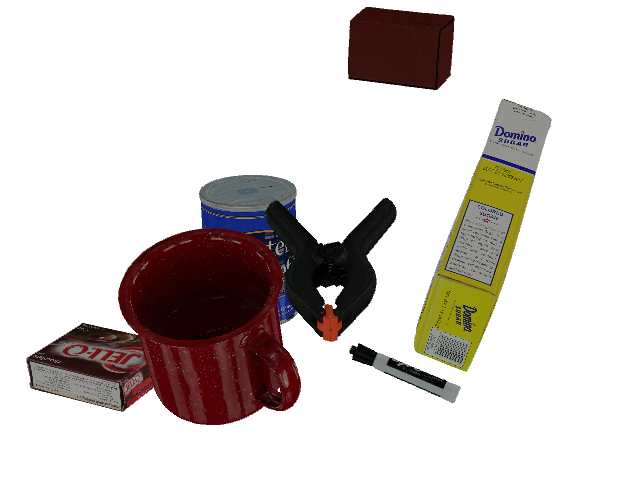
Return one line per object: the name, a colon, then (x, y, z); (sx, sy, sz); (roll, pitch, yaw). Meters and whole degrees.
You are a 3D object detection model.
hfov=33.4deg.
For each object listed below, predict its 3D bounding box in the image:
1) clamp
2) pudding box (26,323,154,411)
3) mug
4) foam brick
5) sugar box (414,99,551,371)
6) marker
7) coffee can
clamp: (-0.001, 0.017, 0.941); (0.120, 0.039, 0.171); (0, 38, 13)
pudding box: (-0.213, 0.122, 1.040); (0.114, 0.039, 0.089); (7, 21, 24)
mug: (-0.055, 0.058, 0.619); (0.117, 0.081, 0.093); (29, 53, 31)
foam brick: (0.066, -0.159, 0.881); (0.078, 0.051, 0.053); (10, 27, 17)
sugar box: (0.115, -0.006, 0.745); (0.048, 0.176, 0.093); (21, -37, 9)
marker: (0.087, 0.137, 1.114); (0.121, 0.020, 0.020); (23, 5, 11)
coffee can: (-0.075, 0.011, 1.149); (0.103, 0.140, 0.103); (-1, 22, 0)
